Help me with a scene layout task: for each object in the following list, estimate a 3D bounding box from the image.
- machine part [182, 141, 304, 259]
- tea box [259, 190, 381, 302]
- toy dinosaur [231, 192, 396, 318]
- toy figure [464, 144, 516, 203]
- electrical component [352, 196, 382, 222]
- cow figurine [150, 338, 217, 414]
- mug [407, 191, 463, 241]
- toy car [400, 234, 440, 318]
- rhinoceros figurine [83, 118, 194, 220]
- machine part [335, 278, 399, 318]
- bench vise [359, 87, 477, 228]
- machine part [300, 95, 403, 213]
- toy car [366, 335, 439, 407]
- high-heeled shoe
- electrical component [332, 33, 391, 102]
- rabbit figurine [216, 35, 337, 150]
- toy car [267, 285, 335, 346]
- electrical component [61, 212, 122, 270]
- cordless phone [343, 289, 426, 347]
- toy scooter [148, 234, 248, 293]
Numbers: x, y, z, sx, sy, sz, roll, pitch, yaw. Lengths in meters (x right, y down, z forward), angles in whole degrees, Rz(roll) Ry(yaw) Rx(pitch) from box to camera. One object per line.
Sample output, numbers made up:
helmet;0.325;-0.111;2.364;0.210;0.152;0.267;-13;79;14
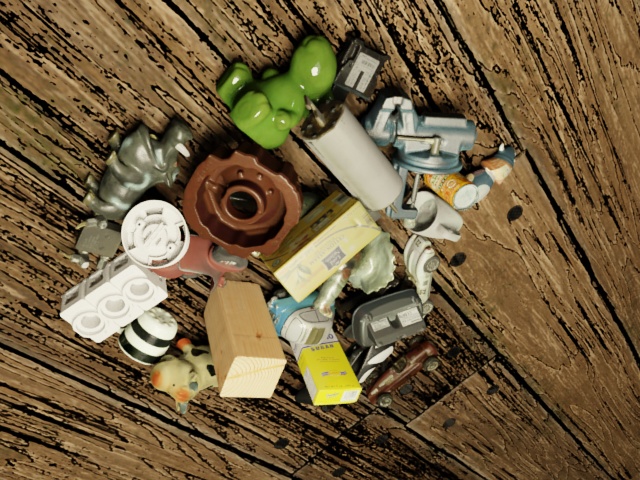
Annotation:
machine part;-0.113;-0.059;0.798;0.179;0.056;0.179;3;121;5
tea box;-0.002;0.006;0.838;0.169;0.098;0.068;-41;115;-3
toy dinosaur;-0.007;-0.008;0.944;0.192;0.131;0.404;-47;123;-3
toy figure;0.316;-0.119;1.029;0.154;0.058;0.064;-38;166;4
electrical component;0.085;-0.062;0.969;0.021;0.063;0.094;-38;129;6
cow figurine;-0.223;0.243;0.985;0.195;0.127;0.085;9;116;-51
mug;0.230;-0.037;1.023;0.107;0.110;0.080;12;114;-42
toy car;0.201;0.079;1.104;0.056;0.074;0.201;-11;126;-14
rhinoceros figurine;-0.268;-0.104;0.796;0.112;0.073;0.190;35;105;-34
machine part;0.097;0.113;1.089;0.139;0.084;0.039;-26;88;4
bench vise;0.146;-0.130;0.916;0.224;0.129;0.240;-3;120;-14
machine part;0.049;-0.120;0.786;0.079;0.079;0.243;-41;127;8
toy car;0.184;0.301;1.242;0.202;0.089;0.053;-40;128;9
high-heeled shoe;0.053;0.271;1.178;0.249;0.086;0.145;-19;124;-14
electrical component;0.047;-0.251;0.837;0.075;0.048;0.119;20;112;-31
rabbit figurine;-0.037;-0.211;0.783;0.170;0.121;0.159;-39;134;11
toy car;-0.028;0.151;1.032;0.161;0.103;0.109;3;120;-43
electrical component;-0.357;0.001;0.851;0.078;0.045;0.102;27;109;-32
cordless phone;0.126;0.171;1.104;0.147;0.089;0.184;-17;167;-16
toy scooter;-0.212;0.041;0.907;0.184;0.075;0.135;7;150;-1
